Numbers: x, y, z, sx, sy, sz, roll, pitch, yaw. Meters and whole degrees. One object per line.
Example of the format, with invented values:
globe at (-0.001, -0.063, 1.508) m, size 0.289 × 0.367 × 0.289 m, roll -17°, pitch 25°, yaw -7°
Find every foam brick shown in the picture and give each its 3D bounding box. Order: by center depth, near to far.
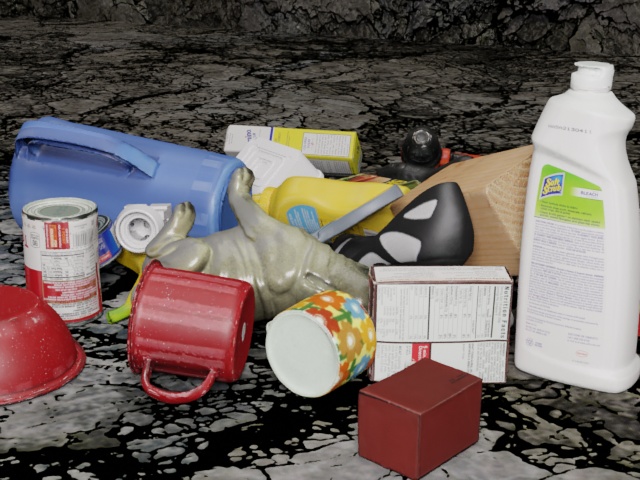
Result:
foam brick at (0.070, 0.122, 0.736) m, size 0.053 × 0.051 × 0.078 m, roll 17°, pitch 23°, yaw 39°

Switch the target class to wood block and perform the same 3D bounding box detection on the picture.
wood block at (0.159, -0.024, 0.998) m, size 0.090 × 0.091 × 0.206 m, roll -33°, pitch 9°, yaw -18°

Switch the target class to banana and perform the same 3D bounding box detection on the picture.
banana at (-0.173, 0.029, 1.039) m, size 0.069 × 0.037 × 0.198 m, roll -2°, pitch 18°, yaw -10°

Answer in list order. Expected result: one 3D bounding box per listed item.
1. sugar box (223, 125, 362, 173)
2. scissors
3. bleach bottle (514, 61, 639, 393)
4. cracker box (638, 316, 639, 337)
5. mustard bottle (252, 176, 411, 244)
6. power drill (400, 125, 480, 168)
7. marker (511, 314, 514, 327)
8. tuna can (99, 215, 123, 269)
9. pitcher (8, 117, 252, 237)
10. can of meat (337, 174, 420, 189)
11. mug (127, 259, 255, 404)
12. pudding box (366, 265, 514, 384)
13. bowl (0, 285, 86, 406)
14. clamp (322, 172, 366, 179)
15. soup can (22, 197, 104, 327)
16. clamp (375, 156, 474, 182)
sugar box at (-0.035, -0.119, 1.448) m, size 0.176 × 0.048 × 0.093 m, roll 7°, pitch -14°, yaw 9°
scissors at (-0.007, 0.001, 1.049) m, size 0.202 × 0.016 × 0.096 m, roll -30°, pitch -1°, yaw 8°
bleach bottle at (0.211, -0.012, 0.837) m, size 0.103 × 0.251 × 0.068 m, roll 11°, pitch 20°, yaw 28°
cracker box at (0.299, 0.027, 1.023) m, size 0.164 × 0.072 × 0.213 m, roll 6°, pitch 17°, yaw 12°
mustard bottle at (0.009, -0.030, 1.159) m, size 0.192 × 0.058 × 0.096 m, roll 7°, pitch -27°, yaw 23°
power drill at (0.195, -0.100, 1.351) m, size 0.187 × 0.057 × 0.184 m, roll 7°, pitch -8°, yaw 6°
marker at (0.116, 0.077, 0.934) m, size 0.120 × 0.020 × 0.020 m, roll -8°, pitch 20°, yaw -27°
tuna can at (-0.241, 0.008, 1.058) m, size 0.086 × 0.034 × 0.086 m, roll -18°, pitch 22°, yaw 7°
pitcher at (-0.204, -0.057, 1.148) m, size 0.243 × 0.145 × 0.149 m, roll 10°, pitch 18°, yaw 16°
can of meat at (0.059, -0.042, 1.252) m, size 0.084 × 0.057 × 0.101 m, roll 13°, pitch 20°, yaw 40°
mug at (-0.101, 0.076, 0.832) m, size 0.081 × 0.093 × 0.117 m, roll 8°, pitch 49°, yaw 7°
pudding box at (0.094, 0.067, 0.847) m, size 0.113 × 0.090 × 0.039 m, roll 0°, pitch 18°, yaw -3°
bowl at (-0.270, 0.076, 0.852) m, size 0.162 × 0.055 × 0.162 m, roll 1°, pitch 18°, yaw -1°
clamp at (-0.015, -0.074, 1.372) m, size 0.120 × 0.039 × 0.172 m, roll -8°, pitch 20°, yaw -26°
soup can at (-0.230, 0.019, 0.957) m, size 0.068 × 0.102 × 0.068 m, roll 1°, pitch 18°, yaw -1°
clamp at (0.153, -0.062, 1.301) m, size 0.164 × 0.036 × 0.210 m, roll 27°, pitch -15°, yaw -38°
